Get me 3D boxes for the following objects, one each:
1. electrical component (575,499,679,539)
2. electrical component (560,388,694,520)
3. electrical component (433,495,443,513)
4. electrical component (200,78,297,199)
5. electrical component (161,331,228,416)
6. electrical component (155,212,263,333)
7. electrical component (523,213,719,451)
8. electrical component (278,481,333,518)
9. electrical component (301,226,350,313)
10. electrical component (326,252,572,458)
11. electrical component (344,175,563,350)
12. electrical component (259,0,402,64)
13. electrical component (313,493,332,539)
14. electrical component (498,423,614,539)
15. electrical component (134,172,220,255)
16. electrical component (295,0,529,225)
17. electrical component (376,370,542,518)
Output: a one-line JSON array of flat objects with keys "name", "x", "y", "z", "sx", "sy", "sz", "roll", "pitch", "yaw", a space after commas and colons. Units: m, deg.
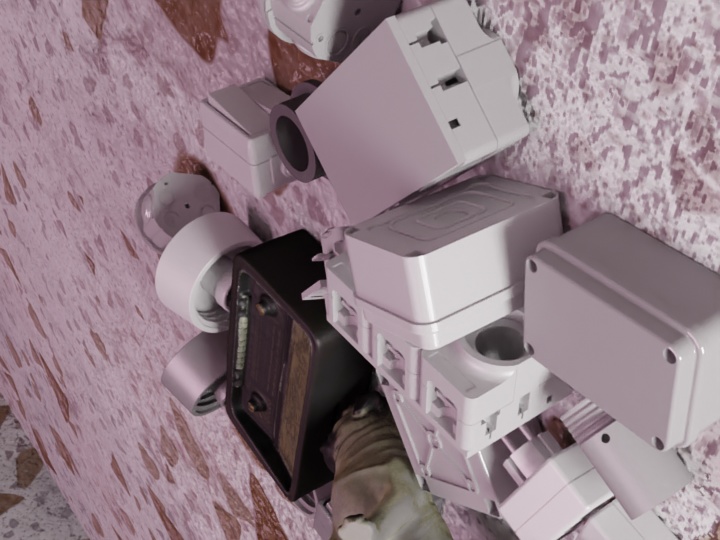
[{"name": "electrical component", "x": 0.150, "y": 0.186, "z": 0.671, "sx": 0.047, "sy": 0.077, "sz": 0.065, "roll": 50, "pitch": 151, "yaw": 27}, {"name": "electrical component", "x": 0.151, "y": 0.099, "z": 0.625, "sx": 0.081, "sy": 0.043, "sz": 0.043, "roll": 56, "pitch": 153, "yaw": 16}, {"name": "electrical component", "x": 0.033, "y": 0.210, "z": 0.948, "sx": 0.065, "sy": 0.047, "sz": 0.076, "roll": 45, "pitch": 149, "yaw": 34}, {"name": "electrical component", "x": -0.075, "y": -0.105, "z": 0.841, "sx": 0.096, "sy": 0.062, "sz": 0.061, "roll": 40, "pitch": 145, "yaw": 41}, {"name": "electrical component", "x": -0.147, "y": 0.108, "z": 1.127, "sx": 0.060, "sy": 0.108, "sz": 0.108, "roll": 49, "pitch": 151, "yaw": 17}, {"name": "electrical component", "x": -0.128, "y": 0.007, "z": 0.999, "sx": 0.060, "sy": 0.108, "sz": 0.108, "roll": 36, "pitch": 144, "yaw": 34}, {"name": "electrical component", "x": 0.143, "y": 0.031, "z": 0.563, "sx": 0.113, "sy": 0.057, "sz": 0.078, "roll": 38, "pitch": 144, "yaw": 42}, {"name": "electrical component", "x": -0.055, "y": 0.198, "z": 1.085, "sx": 0.108, "sy": 0.060, "sz": 0.108, "roll": 44, "pitch": 148, "yaw": 36}, {"name": "electrical component", "x": 0.000, "y": 0.000, "z": 0.790, "sx": 0.042, "sy": 0.081, "sz": 0.063, "roll": 148, "pitch": 116, "yaw": -64}, {"name": "electrical component", "x": 0.056, "y": 0.034, "z": 0.691, "sx": 0.150, "sy": 0.089, "sz": 0.061, "roll": 42, "pitch": 147, "yaw": 37}, {"name": "electrical component", "x": 0.057, "y": -0.007, "z": 0.625, "sx": 0.078, "sy": 0.113, "sz": 0.057, "roll": 23, "pitch": 130, "yaw": 54}, {"name": "electrical component", "x": -0.017, "y": -0.168, "z": 0.655, "sx": 0.051, "sy": 0.080, "sz": 0.080, "roll": 41, "pitch": 147, "yaw": 30}, {"name": "electrical component", "x": 0.008, "y": 0.249, "z": 1.014, "sx": 0.096, "sy": 0.062, "sz": 0.061, "roll": 49, "pitch": 151, "yaw": 28}, {"name": "electrical component", "x": 0.118, "y": 0.130, "z": 0.692, "sx": 0.076, "sy": 0.047, "sz": 0.065, "roll": 53, "pitch": 135, "yaw": 21}, {"name": "electrical component", "x": -0.178, "y": -0.056, "z": 1.063, "sx": 0.080, "sy": 0.080, "sz": 0.051, "roll": 63, "pitch": 149, "yaw": 1}, {"name": "electrical component", "x": 0.030, "y": -0.093, "z": 0.655, "sx": 0.089, "sy": 0.062, "sz": 0.150, "roll": 64, "pitch": 155, "yaw": 1}, {"name": "electrical component", "x": 0.074, "y": 0.109, "z": 0.765, "sx": 0.109, "sy": 0.056, "sz": 0.108, "roll": 1, "pitch": 115, "yaw": 62}]
